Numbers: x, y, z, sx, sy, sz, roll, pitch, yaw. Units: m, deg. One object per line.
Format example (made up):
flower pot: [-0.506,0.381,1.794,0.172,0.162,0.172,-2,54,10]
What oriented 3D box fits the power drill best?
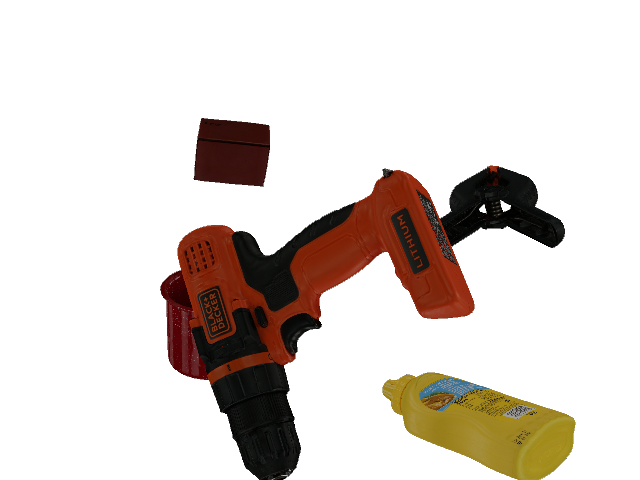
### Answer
power drill: [0.003,0.049,0.715,0.188,0.184,0.057,-24,-17,15]

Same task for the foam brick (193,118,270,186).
foam brick: [-0.095,-0.095,1.150,0.078,0.051,0.053,5,30,-4]

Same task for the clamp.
clamp: [0.161,-0.028,0.941,0.120,0.039,0.171,4,26,19]

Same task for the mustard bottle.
mustard bottle: [0.137,0.168,1.018,0.192,0.058,0.096,16,22,41]

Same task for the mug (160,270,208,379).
mug: [-0.099,0.085,1.026,0.117,0.081,0.093,25,34,38]
